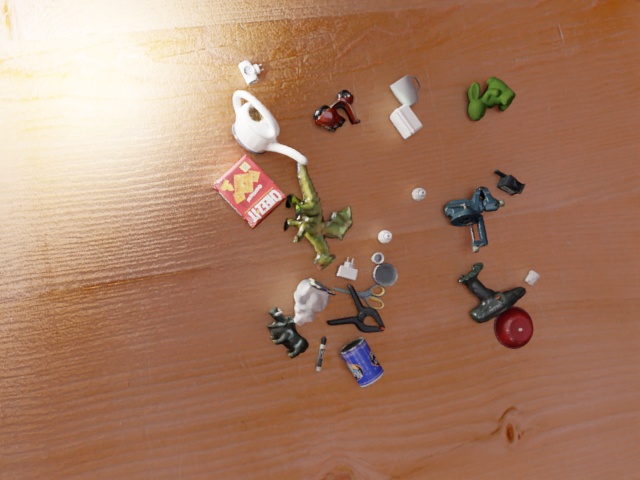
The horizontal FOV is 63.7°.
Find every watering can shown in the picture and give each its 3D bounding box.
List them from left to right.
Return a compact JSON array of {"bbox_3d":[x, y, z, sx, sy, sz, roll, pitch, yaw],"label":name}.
[{"bbox_3d":[-0.191,-0.362,1.796,0.105,0.221,0.347,-41,92,-26],"label":"watering can"}]

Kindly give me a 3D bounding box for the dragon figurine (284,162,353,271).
[{"bbox_3d":[0.006,-0.094,1.872,0.242,0.122,0.412,9,85,-25],"label":"dragon figurine"}]

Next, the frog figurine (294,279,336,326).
[{"bbox_3d":[-0.039,0.223,1.810,0.124,0.136,0.159,35,95,40],"label":"frog figurine"}]
